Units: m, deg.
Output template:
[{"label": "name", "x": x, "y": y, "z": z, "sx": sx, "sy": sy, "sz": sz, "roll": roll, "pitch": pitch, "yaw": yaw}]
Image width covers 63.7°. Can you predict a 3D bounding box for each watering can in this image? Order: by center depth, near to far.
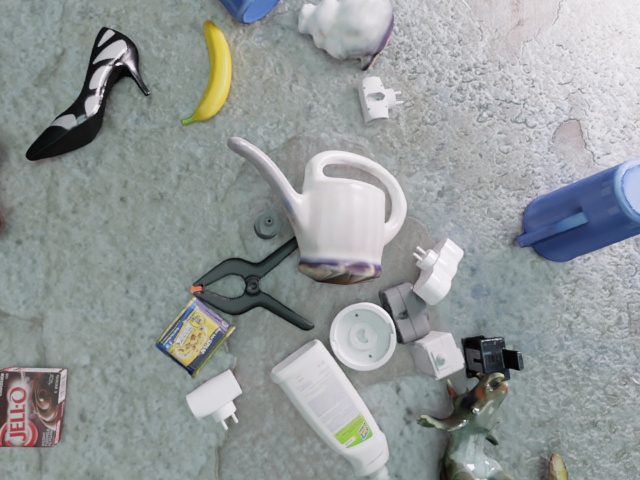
[{"label": "watering can", "x": 0.003, "y": -0.042, "z": 0.842, "sx": 0.347, "sy": 0.103, "sz": 0.226, "roll": 8, "pitch": 80, "yaw": -30}]

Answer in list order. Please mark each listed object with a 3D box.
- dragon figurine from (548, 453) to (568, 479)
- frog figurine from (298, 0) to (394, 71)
[{"label": "dragon figurine", "x": 0.340, "y": 0.584, "z": 0.835, "sx": 0.243, "sy": 0.120, "sz": 0.415, "roll": -11, "pitch": 75, "yaw": -2}, {"label": "frog figurine", "x": 0.047, "y": -0.392, "z": 0.921, "sx": 0.159, "sy": 0.124, "sz": 0.136, "roll": 21, "pitch": 99, "yaw": -18}]
